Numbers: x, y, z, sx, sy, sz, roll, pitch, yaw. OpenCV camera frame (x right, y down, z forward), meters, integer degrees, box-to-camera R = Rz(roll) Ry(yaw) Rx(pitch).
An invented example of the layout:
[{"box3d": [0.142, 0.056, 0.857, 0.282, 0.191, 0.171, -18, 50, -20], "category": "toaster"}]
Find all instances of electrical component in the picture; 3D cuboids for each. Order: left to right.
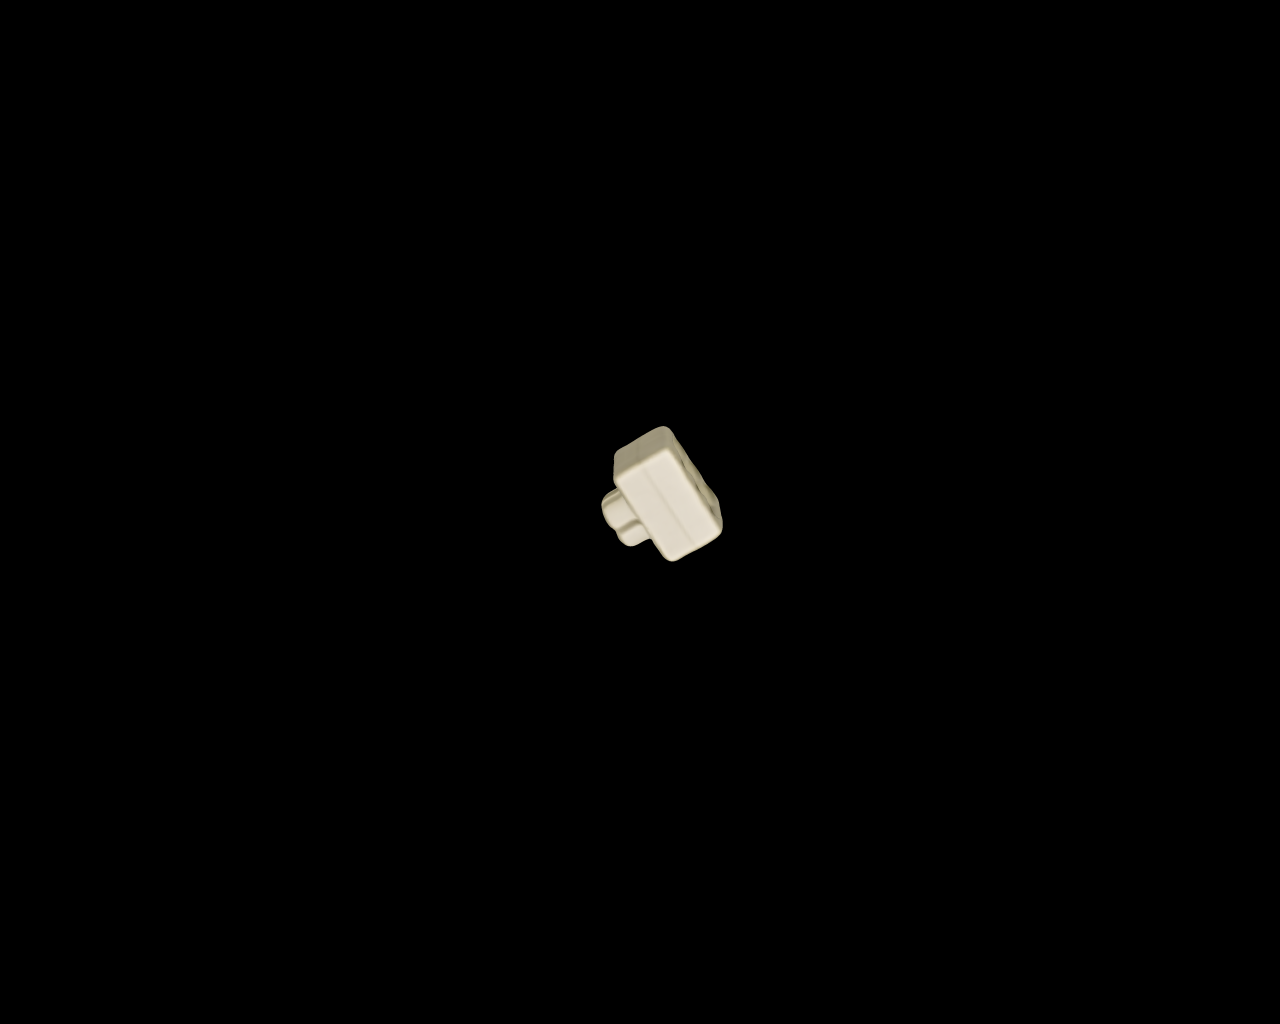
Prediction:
[{"box3d": [0.001, -0.003, 0.650, 0.076, 0.065, 0.047, -30, 20, 12], "category": "electrical component"}]
